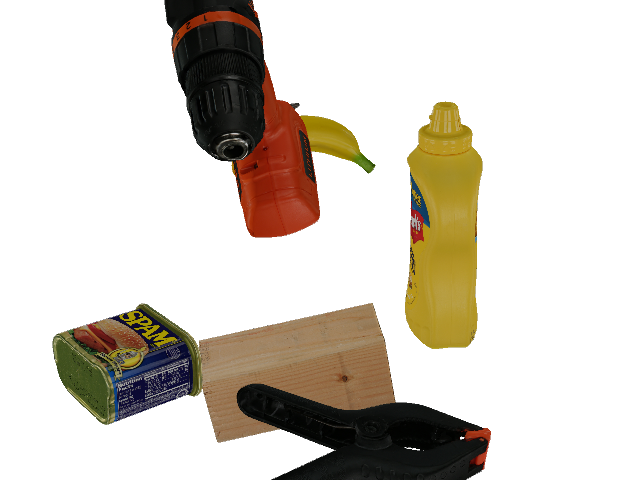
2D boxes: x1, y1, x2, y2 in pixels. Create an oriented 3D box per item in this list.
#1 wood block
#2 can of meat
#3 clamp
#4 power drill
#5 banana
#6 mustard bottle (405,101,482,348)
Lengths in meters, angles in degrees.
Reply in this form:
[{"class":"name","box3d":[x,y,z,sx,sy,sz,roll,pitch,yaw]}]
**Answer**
[{"class":"wood block","box3d":[-0.028,0.150,1.216,0.206,0.091,0.090,-12,26,-1]},{"class":"can of meat","box3d":[-0.159,0.100,0.872,0.083,0.057,0.102,-17,29,-35]},{"class":"clamp","box3d":[0.025,0.140,0.686,0.171,0.039,0.120,4,35,1]},{"class":"power drill","box3d":[-0.046,-0.083,0.674,0.057,0.184,0.187,-12,-35,4]},{"class":"banana","box3d":[-0.024,-0.099,1.104,0.197,0.037,0.070,-7,49,-43]},{"class":"mustard bottle","box3d":[0.098,-0.017,0.847,0.058,0.192,0.096,-2,26,-1]}]
